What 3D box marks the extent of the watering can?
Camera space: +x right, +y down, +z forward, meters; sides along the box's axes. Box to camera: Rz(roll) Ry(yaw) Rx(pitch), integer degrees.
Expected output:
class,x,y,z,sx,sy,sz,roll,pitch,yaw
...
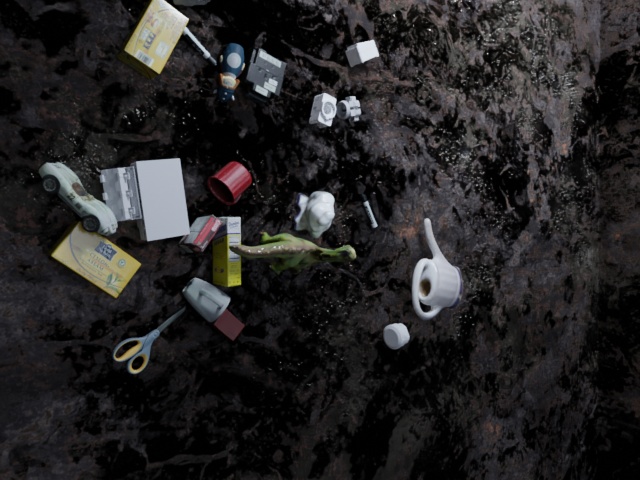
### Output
class,x,y,z,sx,sy,sz,roll,pitch,yaw
watering can,0.415,0.111,1.818,0.223,0.350,0.104,15,-9,-37

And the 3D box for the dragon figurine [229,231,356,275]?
class,x,y,z,sx,sy,sz,roll,pitch,yaw
dragon figurine,-0.030,0.031,1.373,0.242,0.122,0.410,-4,-3,28

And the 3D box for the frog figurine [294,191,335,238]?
class,x,y,z,sx,sy,sz,roll,pitch,yaw
frog figurine,0.004,-0.074,1.479,0.121,0.139,0.159,33,-18,-34
